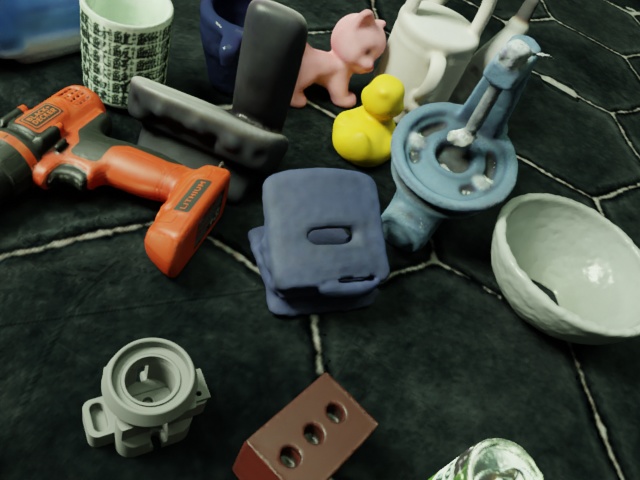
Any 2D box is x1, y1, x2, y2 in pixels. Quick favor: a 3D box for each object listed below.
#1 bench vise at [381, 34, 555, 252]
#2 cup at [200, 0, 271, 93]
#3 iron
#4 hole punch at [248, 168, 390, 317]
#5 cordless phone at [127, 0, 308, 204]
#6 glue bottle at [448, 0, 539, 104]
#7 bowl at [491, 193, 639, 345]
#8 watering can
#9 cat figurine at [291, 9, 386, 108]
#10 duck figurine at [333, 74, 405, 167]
[{"bbox_3d":[0.139,-0.114,0.544,0.121,0.219,0.207,22,46,-2],"label":"bench vise"},{"bbox_3d":[-0.090,-0.197,0.609,0.092,0.095,0.118,17,47,-7],"label":"cup"},{"bbox_3d":[-0.267,-0.283,0.580,0.118,0.141,0.259,41,48,15],"label":"iron"},{"bbox_3d":[0.004,0.002,0.478,0.109,0.091,0.101,-4,53,-25],"label":"hole punch"},{"bbox_3d":[-0.087,-0.136,0.495,0.147,0.185,0.094,20,46,-5],"label":"cordless phone"},{"bbox_3d":[0.213,-0.212,0.692,0.037,0.173,0.078,-11,56,-29],"label":"glue bottle"},{"bbox_3d":[0.230,0.038,0.550,0.168,0.074,0.167,11,48,-13],"label":"bowl"},{"bbox_3d":[0.131,-0.241,0.669,0.101,0.194,0.172,-2,52,-23],"label":"watering can"},{"bbox_3d":[0.021,-0.217,0.656,0.128,0.117,0.067,-8,54,-27],"label":"cat figurine"},{"bbox_3d":[0.061,-0.137,0.625,0.077,0.086,0.105,28,46,4],"label":"duck figurine"}]
